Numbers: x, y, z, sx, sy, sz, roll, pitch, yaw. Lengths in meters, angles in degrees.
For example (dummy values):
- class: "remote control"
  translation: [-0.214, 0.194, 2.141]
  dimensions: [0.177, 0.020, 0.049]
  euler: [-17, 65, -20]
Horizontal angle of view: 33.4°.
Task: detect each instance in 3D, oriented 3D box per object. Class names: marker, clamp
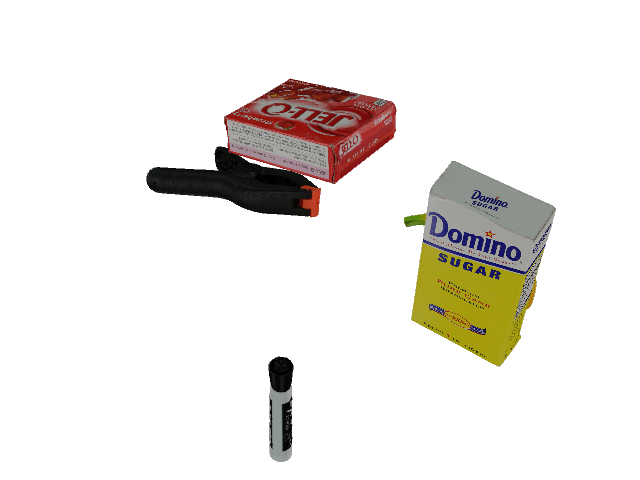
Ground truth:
- class: "marker"
  translation: [-0.031, 0.132, 0.833]
  dimensions: [0.020, 0.020, 0.121]
  euler: [0, -44, -2]
- class: "clamp"
  translation: [-0.081, -0.054, 1.035]
  dimensions: [0.172, 0.039, 0.120]
  euler: [18, 32, 39]

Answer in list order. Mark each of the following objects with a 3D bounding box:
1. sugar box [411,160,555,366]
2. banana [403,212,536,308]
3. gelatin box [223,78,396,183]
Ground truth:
- class: "sugar box"
  translation: [0.129, 0.023, 0.879]
  dimensions: [0.093, 0.048, 0.176]
  euler: [27, -33, 20]
- class: "banana"
  translation: [0.169, 0.011, 1.097]
  dimensions: [0.069, 0.037, 0.198]
  euler: [-35, 39, -13]
- class: "gelatin box"
  translation: [-0.006, -0.075, 0.701]
  dimensions: [0.089, 0.030, 0.073]
  euler: [18, 37, 31]
